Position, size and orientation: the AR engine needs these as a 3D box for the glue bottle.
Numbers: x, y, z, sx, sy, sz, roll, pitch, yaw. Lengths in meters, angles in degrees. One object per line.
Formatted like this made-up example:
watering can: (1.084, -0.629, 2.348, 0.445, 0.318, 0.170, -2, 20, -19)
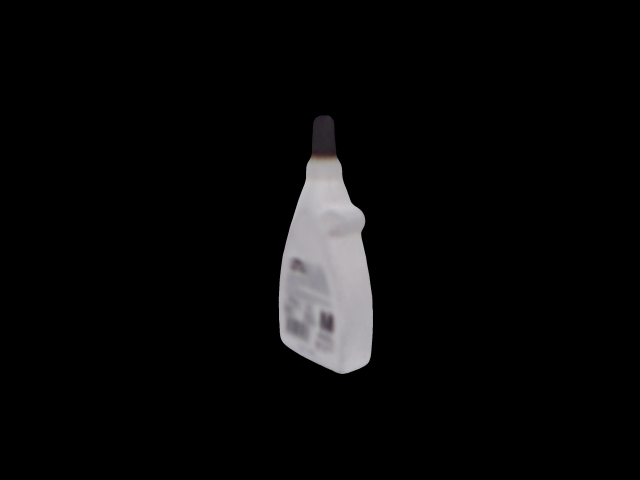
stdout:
glue bottle: (0.004, 0.001, 0.400, 0.037, 0.173, 0.077, -14, 22, -40)
